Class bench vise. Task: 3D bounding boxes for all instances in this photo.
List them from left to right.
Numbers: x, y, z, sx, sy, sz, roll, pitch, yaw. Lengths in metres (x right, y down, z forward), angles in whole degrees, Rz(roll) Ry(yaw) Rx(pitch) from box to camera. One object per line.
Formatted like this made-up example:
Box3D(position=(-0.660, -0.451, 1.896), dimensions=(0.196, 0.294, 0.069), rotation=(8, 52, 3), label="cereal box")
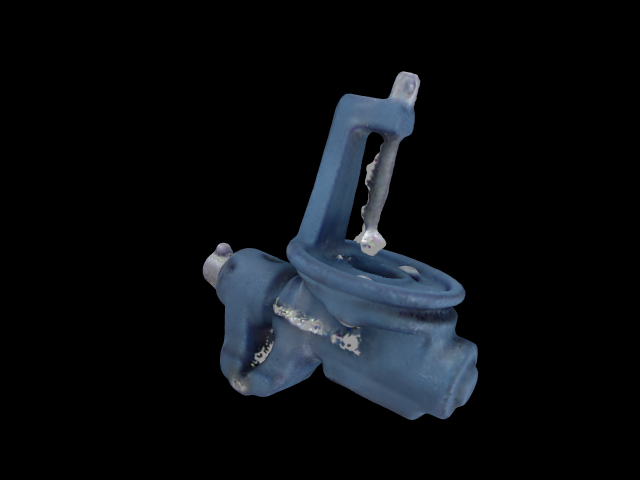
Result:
Box3D(position=(0.001, 0.002, 0.388), dimensions=(0.207, 0.220, 0.122), rotation=(1, 3, 13), label="bench vise")
